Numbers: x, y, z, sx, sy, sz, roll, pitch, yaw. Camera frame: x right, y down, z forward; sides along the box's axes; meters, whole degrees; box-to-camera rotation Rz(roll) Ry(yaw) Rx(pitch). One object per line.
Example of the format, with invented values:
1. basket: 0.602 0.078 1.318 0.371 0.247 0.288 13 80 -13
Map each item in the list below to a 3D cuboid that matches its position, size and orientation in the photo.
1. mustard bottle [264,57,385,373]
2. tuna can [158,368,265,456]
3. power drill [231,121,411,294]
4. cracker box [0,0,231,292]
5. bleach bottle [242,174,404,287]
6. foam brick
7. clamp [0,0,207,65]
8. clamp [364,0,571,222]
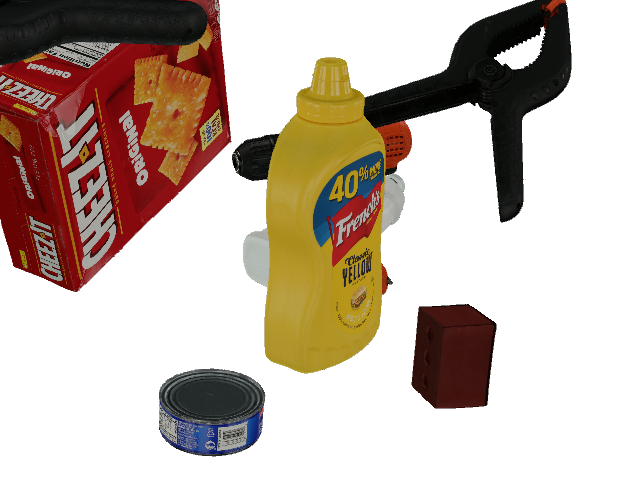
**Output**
1. mustard bottle: 0.005 -0.019 0.670 0.058 0.192 0.096 18 29 33
2. tuna can: -0.088 0.139 0.865 0.086 0.034 0.086 4 21 -2
3. power drill: 0.003 -0.026 1.056 0.184 0.188 0.057 -10 27 -21
4. cracker box: -0.154 -0.091 0.812 0.072 0.164 0.213 20 47 21
5. bleach bottle: 0.020 -0.022 1.305 0.103 0.068 0.250 20 37 29
6. foam brick: 0.114 0.100 0.925 0.051 0.078 0.053 -3 17 -20
7. clamp: -0.163 -0.134 0.603 0.171 0.039 0.120 -11 32 -28
8. clamp: 0.135 -0.111 0.817 0.165 0.209 0.036 38 -22 28
